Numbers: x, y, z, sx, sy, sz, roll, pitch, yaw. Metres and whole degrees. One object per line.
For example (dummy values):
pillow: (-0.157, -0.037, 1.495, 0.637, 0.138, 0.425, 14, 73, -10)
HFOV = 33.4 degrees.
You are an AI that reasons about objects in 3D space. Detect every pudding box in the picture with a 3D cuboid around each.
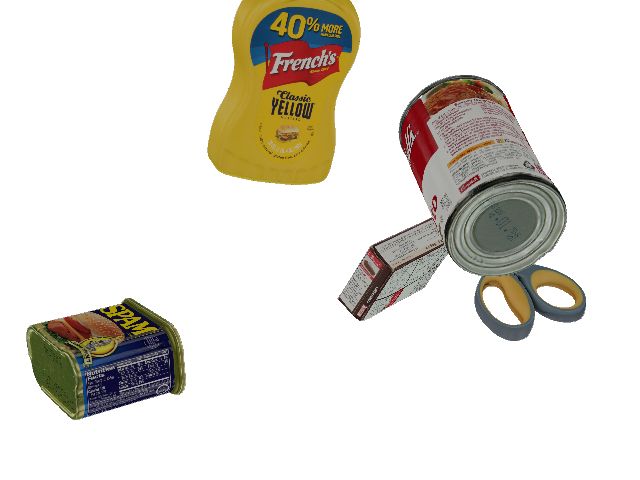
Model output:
pudding box: (0.081, 0.027, 1.099, 0.113, 0.039, 0.090, -26, -25, -41)

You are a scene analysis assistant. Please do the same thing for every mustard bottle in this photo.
mustard bottle: (-0.021, -0.139, 0.800, 0.096, 0.192, 0.058, 5, 23, -22)

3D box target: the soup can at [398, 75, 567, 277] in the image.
soup can: (0.088, -0.037, 0.592, 0.068, 0.068, 0.102, 0, 39, -13)

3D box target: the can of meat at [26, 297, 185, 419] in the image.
can of meat: (-0.162, 0.087, 0.797, 0.083, 0.057, 0.102, -13, 21, -32)

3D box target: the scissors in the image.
scissors: (0.158, 0.012, 0.887, 0.096, 0.016, 0.201, 0, 37, -2)
